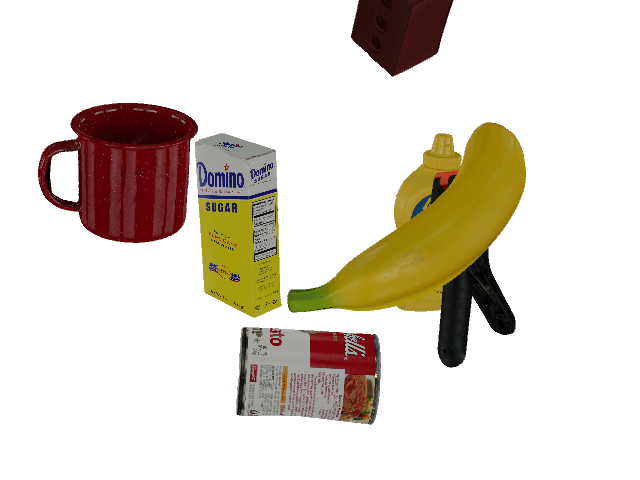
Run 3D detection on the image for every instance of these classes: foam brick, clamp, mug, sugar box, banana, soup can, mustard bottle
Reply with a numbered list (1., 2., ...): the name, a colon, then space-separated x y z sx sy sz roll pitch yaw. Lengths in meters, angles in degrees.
1. foam brick: 0.063 -0.175 0.813 0.051 0.053 0.078 -33 -24 -27
2. clamp: 0.125 0.026 0.951 0.039 0.171 0.120 -11 13 32
3. mug: -0.152 -0.049 0.801 0.117 0.081 0.093 -5 28 -22
4. sugar box: -0.087 -0.017 1.121 0.048 0.176 0.093 -22 29 -37
5. banana: 0.066 -0.016 0.566 0.070 0.037 0.197 20 41 34
6. soup can: -0.010 0.101 0.800 0.102 0.068 0.068 4 0 -5
7. mustard bottle: 0.126 -0.021 1.158 0.096 0.192 0.058 -4 20 -20
